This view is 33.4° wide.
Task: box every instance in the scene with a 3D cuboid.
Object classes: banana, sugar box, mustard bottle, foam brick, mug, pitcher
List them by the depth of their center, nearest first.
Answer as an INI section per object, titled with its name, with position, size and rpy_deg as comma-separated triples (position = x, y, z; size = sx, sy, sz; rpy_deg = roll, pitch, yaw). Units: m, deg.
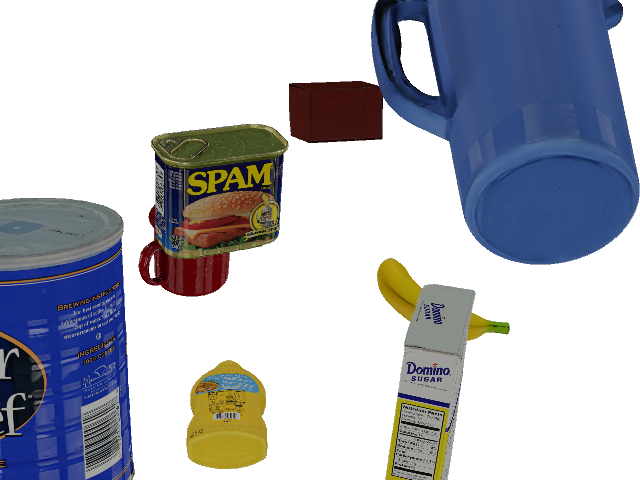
[pitcher]
position = 0.131, -0.104, 0.732
size = 0.149, 0.243, 0.144
rpy_deg = -31, -53, 28
[sugar box]
position = 0.077, 0.129, 0.787
size = 0.048, 0.176, 0.093
rpy_deg = 8, 27, 11
[foam brick]
position = 0.015, -0.123, 1.015
size = 0.078, 0.051, 0.053
rpy_deg = -5, 16, -22
[banana]
position = 0.108, 0.065, 1.130
size = 0.069, 0.037, 0.198
rpy_deg = 4, 19, -38
[mug]
position = -0.147, 0.011, 1.151
size = 0.093, 0.081, 0.117
rpy_deg = 29, 40, 30
[mustard bottle]
position = -0.117, 0.208, 1.345
size = 0.096, 0.058, 0.191
rpy_deg = -3, 26, -3

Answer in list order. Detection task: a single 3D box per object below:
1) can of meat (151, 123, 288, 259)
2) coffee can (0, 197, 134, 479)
[can of meat]
position = -0.079, -0.038, 0.829
size = 0.102, 0.084, 0.057
rpy_deg = -9, 31, -24
[coffee can]
position = -0.149, 0.058, 0.542
size = 0.103, 0.140, 0.103
rpy_deg = 0, 17, 0
